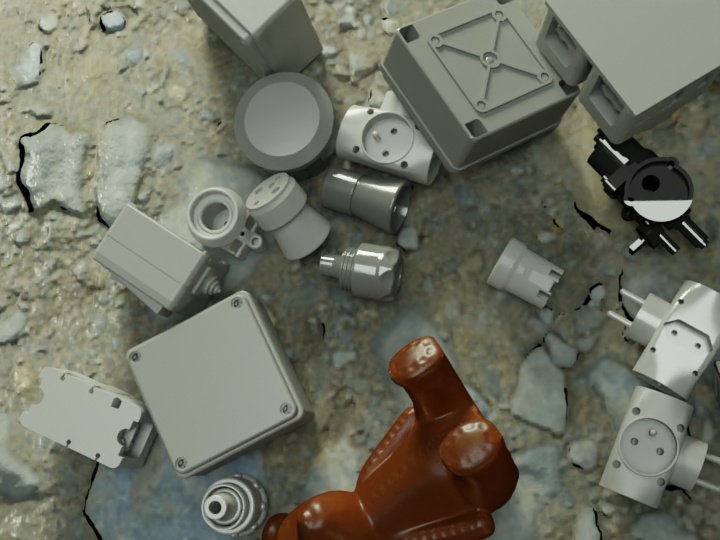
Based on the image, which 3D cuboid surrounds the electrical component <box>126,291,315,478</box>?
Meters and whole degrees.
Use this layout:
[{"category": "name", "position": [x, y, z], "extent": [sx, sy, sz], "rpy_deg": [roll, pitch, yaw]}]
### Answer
[{"category": "electrical component", "position": [-0.107, 0.089, 0.829], "extent": [0.109, 0.056, 0.108], "rpy_deg": [-28, 76, 5]}]

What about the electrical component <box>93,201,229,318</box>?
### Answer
[{"category": "electrical component", "position": [-0.153, 0.000, 0.851], "extent": [0.096, 0.062, 0.061], "rpy_deg": [32, 87, 14]}]

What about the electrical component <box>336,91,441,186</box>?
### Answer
[{"category": "electrical component", "position": [0.031, -0.115, 0.846], "extent": [0.077, 0.044, 0.079], "rpy_deg": [19, 84, 13]}]

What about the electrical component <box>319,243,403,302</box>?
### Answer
[{"category": "electrical component", "position": [0.000, 0.000, 0.832], "extent": [0.062, 0.043, 0.043], "rpy_deg": [9, 82, 13]}]

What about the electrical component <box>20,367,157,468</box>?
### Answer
[{"category": "electrical component", "position": [-0.208, 0.116, 0.843], "extent": [0.089, 0.056, 0.050], "rpy_deg": [22, 85, 14]}]

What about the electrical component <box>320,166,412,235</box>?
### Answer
[{"category": "electrical component", "position": [0.002, -0.057, 0.843], "extent": [0.065, 0.044, 0.044], "rpy_deg": [18, 84, 18]}]

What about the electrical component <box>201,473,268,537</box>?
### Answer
[{"category": "electrical component", "position": [-0.099, 0.177, 0.809], "extent": [0.048, 0.062, 0.048], "rpy_deg": [-2, 80, 11]}]

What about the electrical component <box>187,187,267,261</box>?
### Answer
[{"category": "electrical component", "position": [-0.109, -0.038, 0.853], "extent": [0.066, 0.055, 0.048], "rpy_deg": [31, 87, 14]}]

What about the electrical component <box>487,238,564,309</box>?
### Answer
[{"category": "electrical component", "position": [0.125, 0.004, 0.810], "extent": [0.046, 0.040, 0.040], "rpy_deg": [30, 86, 8]}]

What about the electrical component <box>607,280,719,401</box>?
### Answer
[{"category": "electrical component", "position": [0.220, 0.042, 0.783], "extent": [0.079, 0.043, 0.077], "rpy_deg": [30, 87, 15]}]

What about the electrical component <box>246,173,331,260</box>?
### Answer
[{"category": "electrical component", "position": [-0.056, -0.042, 0.837], "extent": [0.045, 0.045, 0.055], "rpy_deg": [-37, 118, 2]}]

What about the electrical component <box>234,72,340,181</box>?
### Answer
[{"category": "electrical component", "position": [-0.056, -0.113, 0.858], "extent": [0.080, 0.051, 0.080], "rpy_deg": [-2, 80, 10]}]

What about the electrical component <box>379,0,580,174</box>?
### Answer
[{"category": "electrical component", "position": [0.089, -0.143, 0.813], "extent": [0.109, 0.056, 0.108], "rpy_deg": [-26, 74, -24]}]

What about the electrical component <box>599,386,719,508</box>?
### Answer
[{"category": "electrical component", "position": [0.222, 0.133, 0.766], "extent": [0.079, 0.044, 0.077], "rpy_deg": [21, 85, 13]}]

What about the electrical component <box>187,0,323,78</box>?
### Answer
[{"category": "electrical component", "position": [-0.091, -0.210, 0.853], "extent": [0.056, 0.108, 0.108], "rpy_deg": [-44, 75, -2]}]

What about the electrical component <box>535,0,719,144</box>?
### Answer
[{"category": "electrical component", "position": [0.236, -0.184, 0.791], "extent": [0.186, 0.060, 0.105], "rpy_deg": [-31, 75, -12]}]
